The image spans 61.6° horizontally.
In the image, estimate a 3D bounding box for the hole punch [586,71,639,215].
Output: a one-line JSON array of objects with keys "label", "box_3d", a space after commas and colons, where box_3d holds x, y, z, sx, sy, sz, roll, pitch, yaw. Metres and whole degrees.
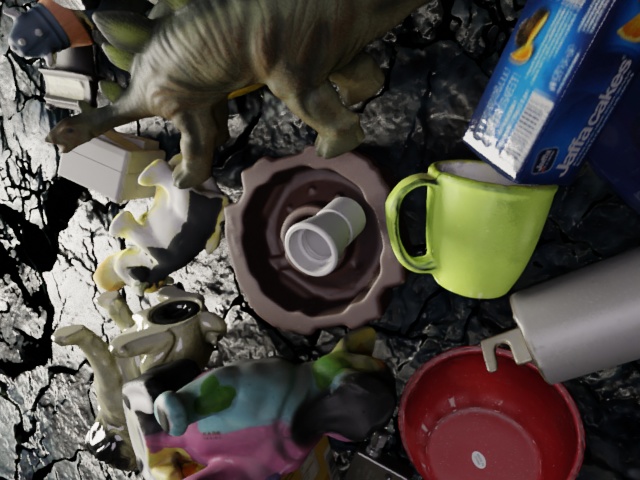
[{"label": "hole punch", "box_3d": [0.241, -0.084, 0.368, 0.116, 0.092, 0.142, -42, 86, 25]}]

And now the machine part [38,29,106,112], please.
[{"label": "machine part", "box_3d": [-0.262, -0.205, 0.566, 0.084, 0.039, 0.138, 12, 104, 27]}]

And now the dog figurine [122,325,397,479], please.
[{"label": "dog figurine", "box_3d": [-0.041, 0.143, 0.471, 0.192, 0.219, 0.108, -9, 93, 56]}]

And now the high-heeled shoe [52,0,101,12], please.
[{"label": "high-heeled shoe", "box_3d": [-0.199, -0.294, 0.470, 0.145, 0.086, 0.249, -30, 72, -20]}]

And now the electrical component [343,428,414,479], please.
[{"label": "electrical component", "box_3d": [0.059, 0.229, 0.520, 0.063, 0.021, 0.094, 23, 105, 16]}]

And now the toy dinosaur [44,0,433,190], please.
[{"label": "toy dinosaur", "box_3d": [-0.024, -0.159, 0.389, 0.472, 0.105, 0.198, -16, 134, 16]}]

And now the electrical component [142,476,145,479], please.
[{"label": "electrical component", "box_3d": [-0.110, 0.279, 0.574, 0.134, 0.058, 0.114, -22, 92, 23]}]

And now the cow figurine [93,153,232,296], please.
[{"label": "cow figurine", "box_3d": [-0.158, 0.003, 0.545, 0.098, 0.068, 0.167, 39, 111, 5]}]

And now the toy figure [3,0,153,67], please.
[{"label": "toy figure", "box_3d": [-0.221, -0.219, 0.510, 0.154, 0.058, 0.064, -34, 88, -6]}]

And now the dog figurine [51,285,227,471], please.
[{"label": "dog figurine", "box_3d": [-0.169, 0.157, 0.566, 0.173, 0.121, 0.190, 2, 113, 24]}]

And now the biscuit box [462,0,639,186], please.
[{"label": "biscuit box", "box_3d": [0.167, -0.132, 0.332, 0.059, 0.063, 0.202, 53, 134, 43]}]

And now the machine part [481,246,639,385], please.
[{"label": "machine part", "box_3d": [0.236, 0.045, 0.395, 0.243, 0.079, 0.079, -26, 89, 23]}]

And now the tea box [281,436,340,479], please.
[{"label": "tea box", "box_3d": [-0.041, 0.245, 0.481, 0.068, 0.169, 0.098, -14, 92, 22]}]

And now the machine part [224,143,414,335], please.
[{"label": "machine part", "box_3d": [-0.001, -0.001, 0.489, 0.180, 0.056, 0.179, 4, 101, 21]}]
